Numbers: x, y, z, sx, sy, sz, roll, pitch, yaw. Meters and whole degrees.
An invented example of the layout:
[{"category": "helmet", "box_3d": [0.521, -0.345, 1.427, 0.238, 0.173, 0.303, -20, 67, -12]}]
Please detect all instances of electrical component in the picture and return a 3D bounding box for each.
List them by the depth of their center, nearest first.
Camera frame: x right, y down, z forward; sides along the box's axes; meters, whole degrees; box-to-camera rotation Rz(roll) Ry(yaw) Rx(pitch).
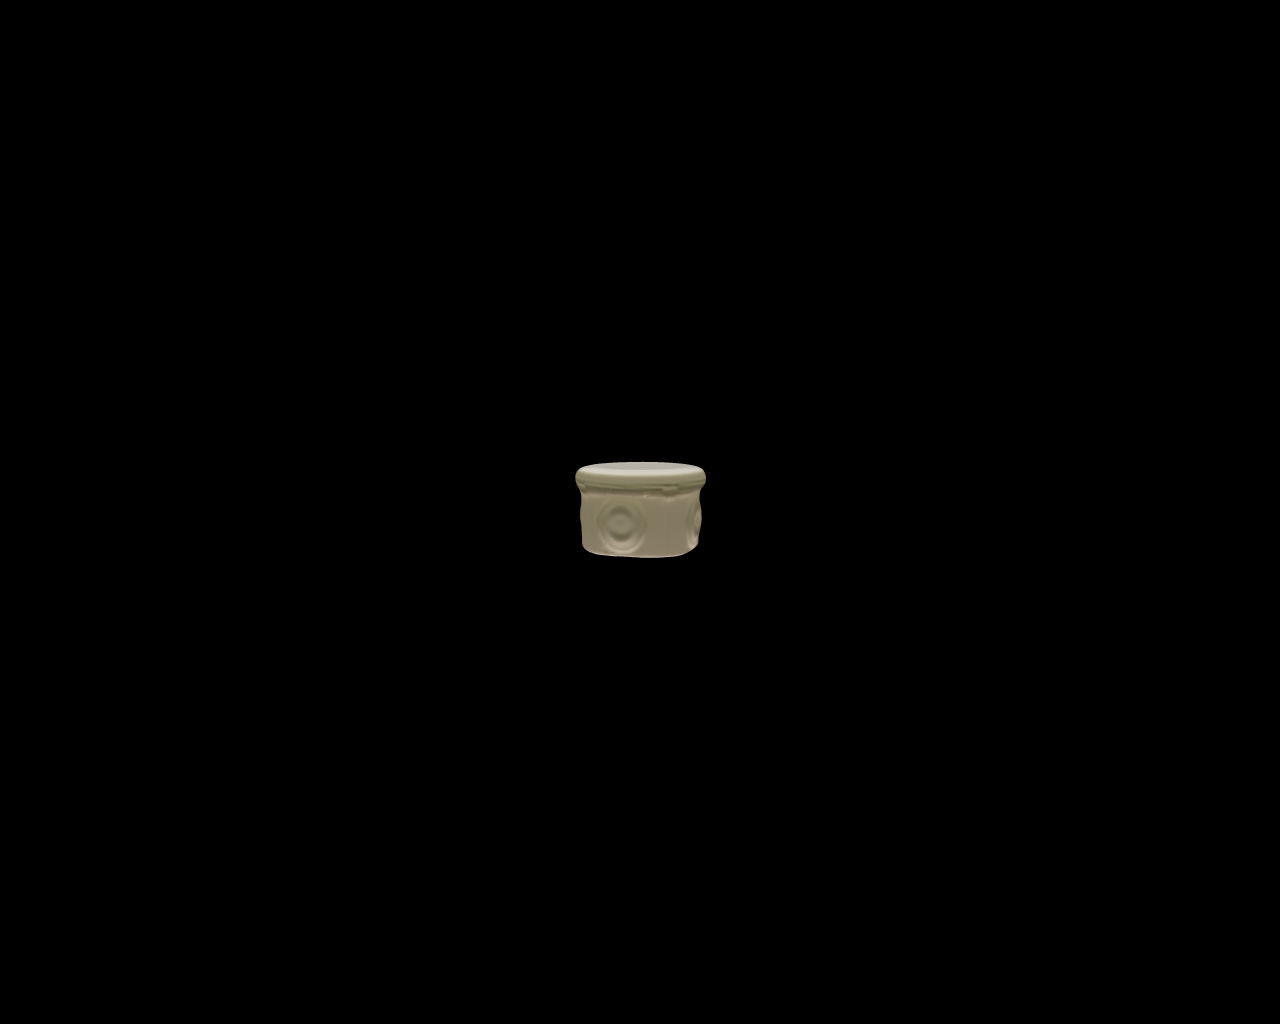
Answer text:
[{"category": "electrical component", "box_3d": [0.001, -0.003, 0.650, 0.080, 0.051, 0.080, 0, 7, 0]}]
